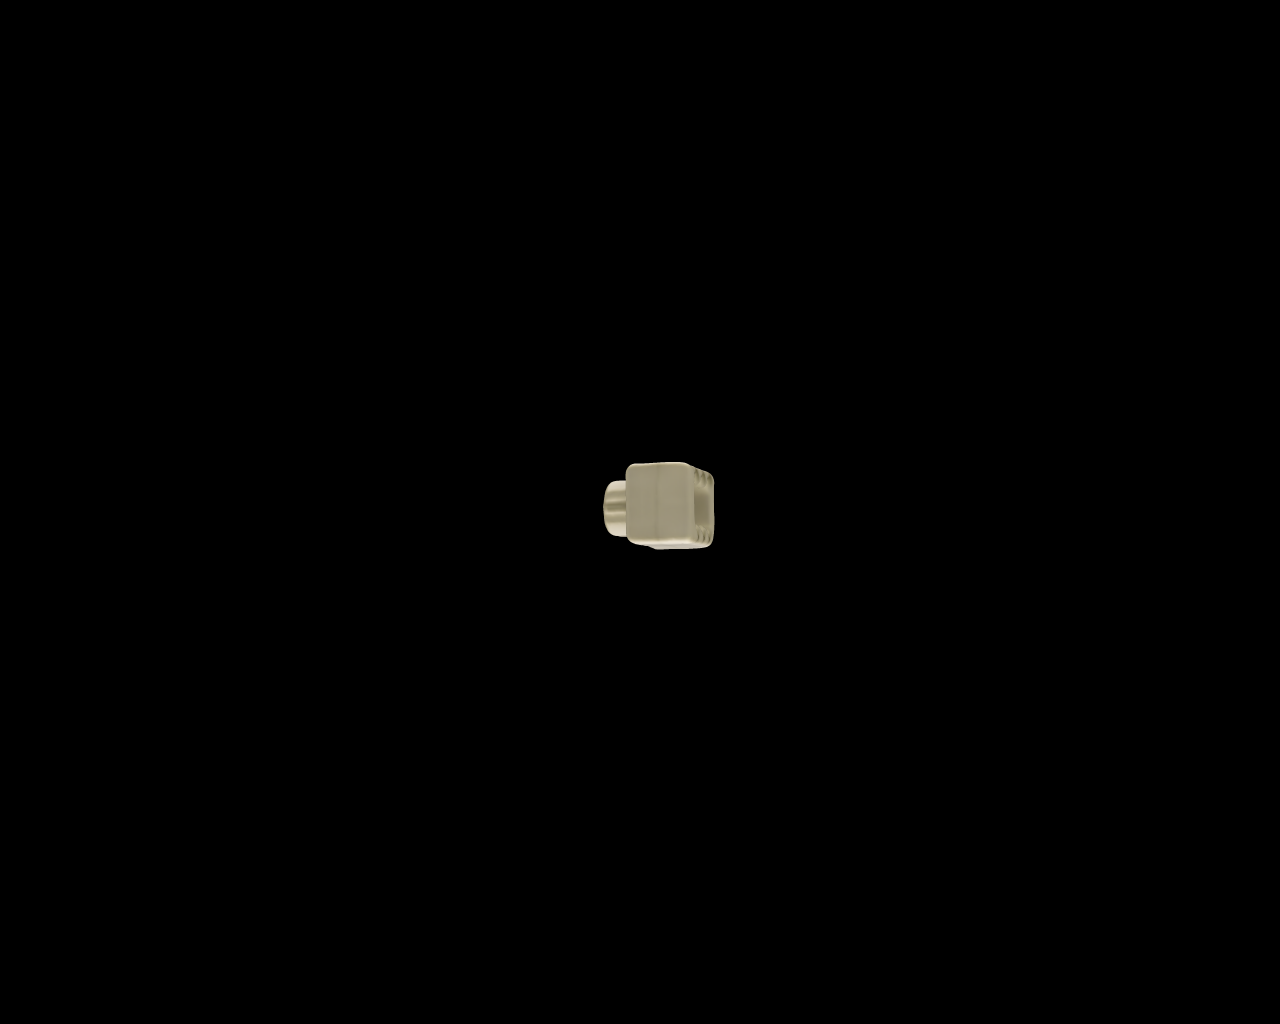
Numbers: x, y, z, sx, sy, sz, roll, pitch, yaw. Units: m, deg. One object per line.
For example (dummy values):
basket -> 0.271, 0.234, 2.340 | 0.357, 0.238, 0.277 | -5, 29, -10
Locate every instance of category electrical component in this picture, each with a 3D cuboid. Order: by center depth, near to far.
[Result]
electrical component -> 0.001, -0.003, 0.650 | 0.077, 0.047, 0.066 | -1, -5, 15
